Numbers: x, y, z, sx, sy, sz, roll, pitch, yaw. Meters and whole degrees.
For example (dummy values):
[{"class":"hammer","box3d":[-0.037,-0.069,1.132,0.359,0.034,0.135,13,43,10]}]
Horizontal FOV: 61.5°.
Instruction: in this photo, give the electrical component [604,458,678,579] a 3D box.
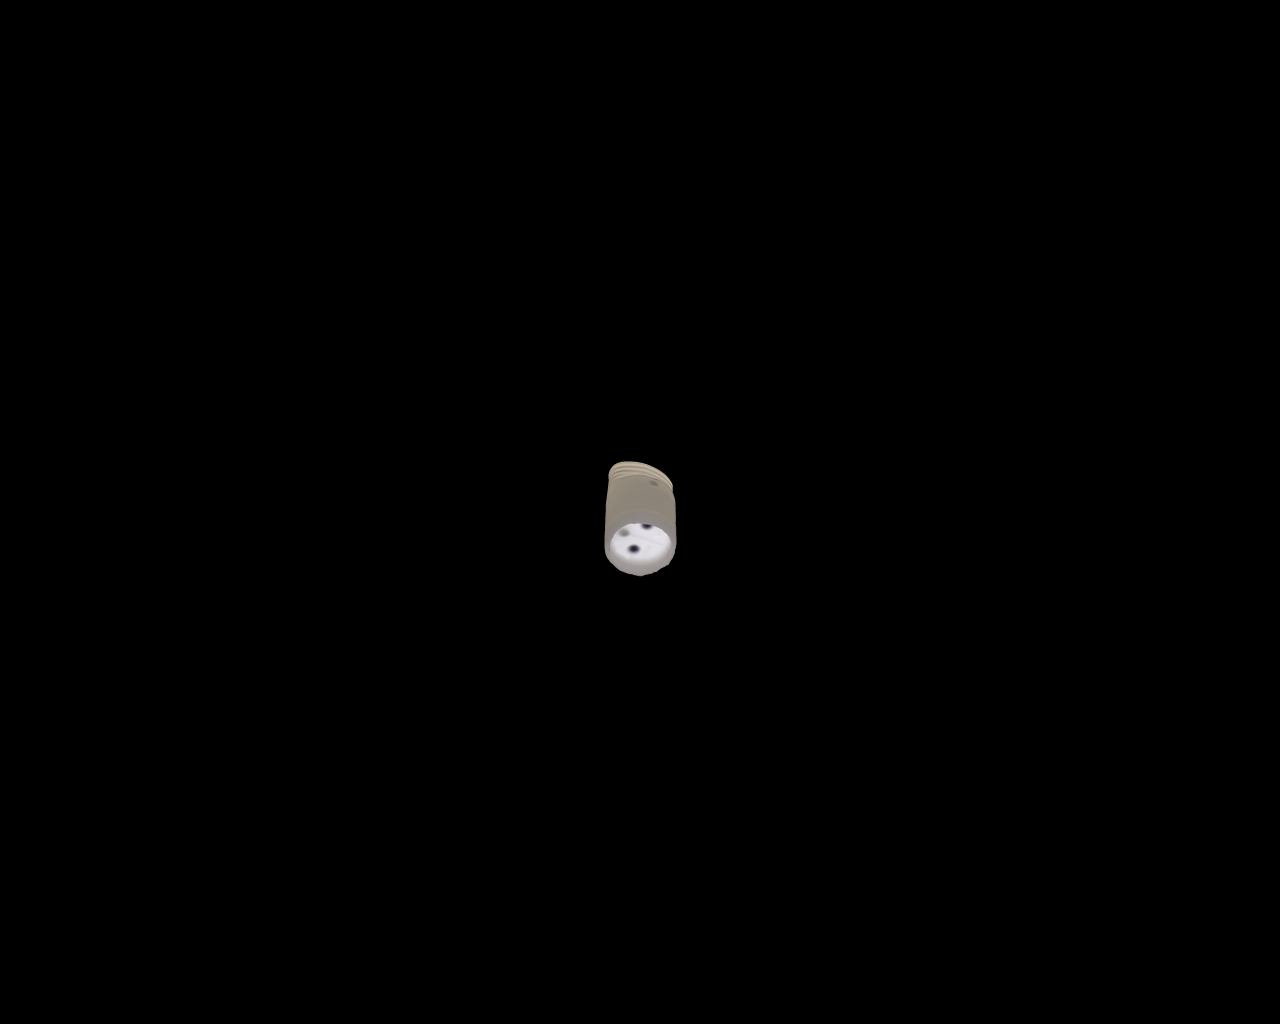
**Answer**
[{"class":"electrical component","box3d":[0.001,-0.003,0.650,0.043,0.043,0.081,0,39,0]}]
